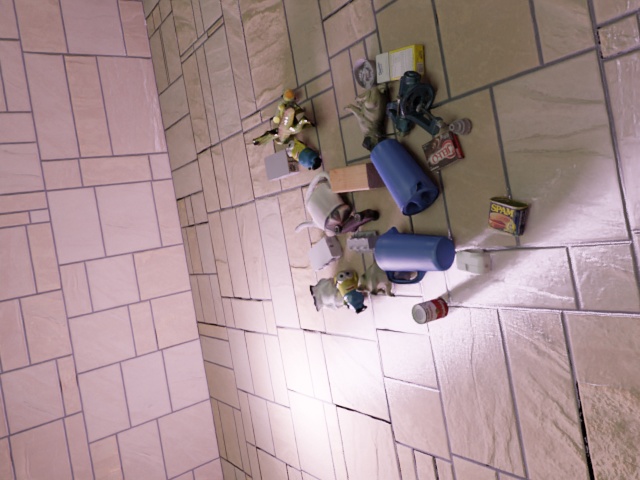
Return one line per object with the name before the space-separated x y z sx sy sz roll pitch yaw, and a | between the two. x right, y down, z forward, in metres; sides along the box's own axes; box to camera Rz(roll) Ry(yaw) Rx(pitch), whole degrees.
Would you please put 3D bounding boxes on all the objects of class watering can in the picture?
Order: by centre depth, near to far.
watering can | 0.006 -0.102 2.027 0.228 0.104 0.340 52 136 32

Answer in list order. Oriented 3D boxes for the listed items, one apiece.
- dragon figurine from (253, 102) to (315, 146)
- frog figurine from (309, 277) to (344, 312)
dragon figurine | -0.157 -0.433 2.022 0.241 0.411 0.122 -34 86 12
frog figurine | 0.053 0.217 2.067 0.159 0.122 0.138 -11 80 19
